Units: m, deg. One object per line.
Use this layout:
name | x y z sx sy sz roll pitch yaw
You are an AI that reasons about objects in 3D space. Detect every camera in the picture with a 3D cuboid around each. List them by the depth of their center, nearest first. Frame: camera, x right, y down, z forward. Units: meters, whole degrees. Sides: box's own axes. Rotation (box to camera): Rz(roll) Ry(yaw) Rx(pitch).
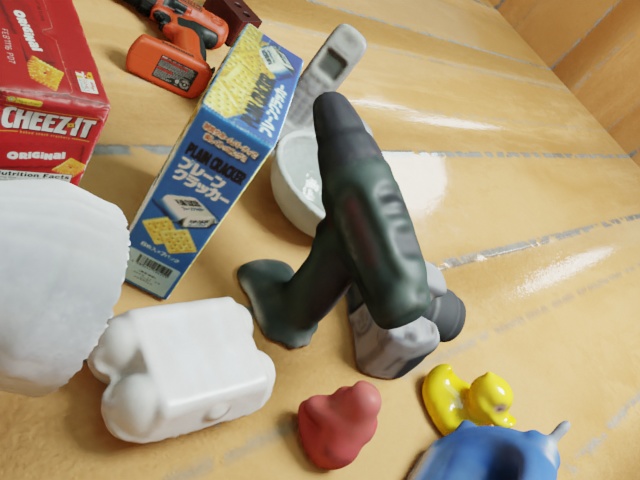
camera | 0.113 0.084 0.670 0.137 0.100 0.143 21 42 -26

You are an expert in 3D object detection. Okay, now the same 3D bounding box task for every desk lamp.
desk lamp | -0.234 0.036 0.309 0.204 0.213 0.118 14 45 -32

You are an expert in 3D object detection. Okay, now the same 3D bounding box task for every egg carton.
egg carton | -0.111 0.105 0.472 0.151 0.069 0.107 -4 57 -44

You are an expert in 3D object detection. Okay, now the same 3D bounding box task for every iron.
iron | 0.142 0.253 0.495 0.118 0.141 0.259 47 37 6

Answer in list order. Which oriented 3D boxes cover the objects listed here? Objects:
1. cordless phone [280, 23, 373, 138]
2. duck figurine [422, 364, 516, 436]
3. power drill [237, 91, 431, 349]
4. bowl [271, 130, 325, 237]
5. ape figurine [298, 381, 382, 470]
cordless phone | 0.024 -0.186 0.786 0.148 0.184 0.094 37 37 -8
duck figurine | 0.173 0.178 0.643 0.078 0.086 0.104 -21 69 -50
power drill | 0.005 0.002 0.563 0.076 0.208 0.229 -5 57 -44
bowl | 0.001 -0.056 0.728 0.168 0.074 0.167 25 40 -22
ape figurine | 0.024 0.160 0.521 0.078 0.092 0.076 33 38 -12
